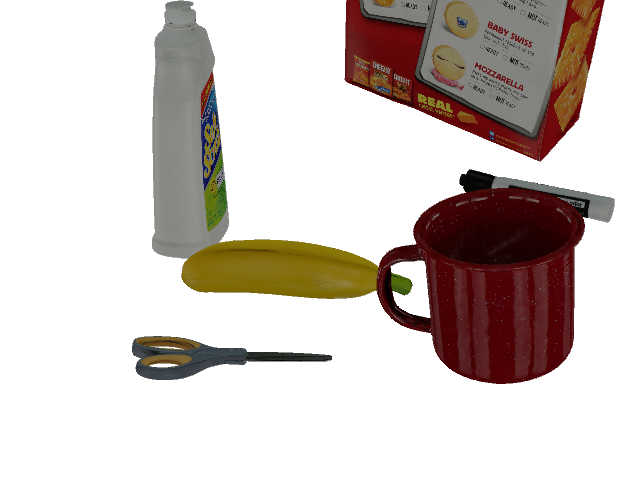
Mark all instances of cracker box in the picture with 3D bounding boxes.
[{"bbox_3d":[0.101,-0.178,0.699,0.164,0.214,0.072,27,50,25],"label":"cracker box"}]

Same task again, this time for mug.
[{"bbox_3d":[0.090,0.027,0.607,0.117,0.081,0.093,-3,29,8],"label":"mug"}]

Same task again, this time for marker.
[{"bbox_3d":[0.165,-0.036,0.826,0.121,0.020,0.020,14,6,26],"label":"marker"}]

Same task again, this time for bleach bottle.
[{"bbox_3d":[-0.138,-0.114,1.088,0.068,0.251,0.102,5,27,13],"label":"bleach bottle"}]

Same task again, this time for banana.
[{"bbox_3d":[-0.037,0.025,0.765,0.198,0.037,0.069,3,-25,33],"label":"banana"}]

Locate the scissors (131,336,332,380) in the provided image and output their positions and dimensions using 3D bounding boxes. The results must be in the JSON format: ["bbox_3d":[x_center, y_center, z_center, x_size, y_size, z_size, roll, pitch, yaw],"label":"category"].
[{"bbox_3d":[-0.095,0.121,1.059,0.202,0.016,0.096,6,17,9],"label":"scissors"}]
